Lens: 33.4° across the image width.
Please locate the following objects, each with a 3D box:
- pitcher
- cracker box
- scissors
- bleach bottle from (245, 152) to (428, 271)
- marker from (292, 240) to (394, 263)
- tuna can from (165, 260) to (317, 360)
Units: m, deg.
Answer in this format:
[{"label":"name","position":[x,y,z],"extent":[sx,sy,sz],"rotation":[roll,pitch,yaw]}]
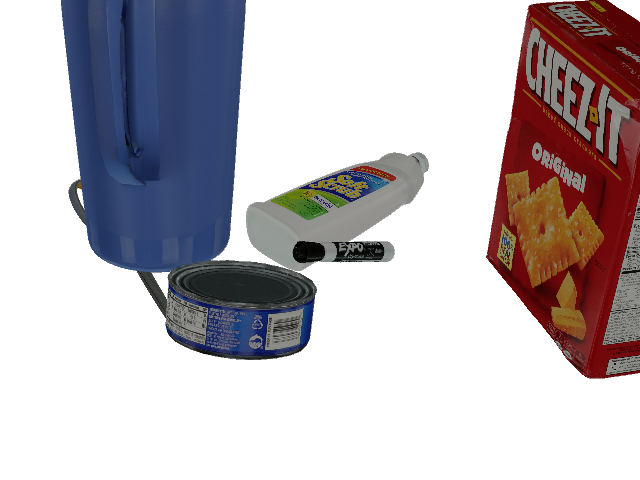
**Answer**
[{"label":"pitcher","position":[-0.120,-0.100,0.759],"extent":[0.149,0.243,0.145],"rotation":[-16,31,-35]},{"label":"cracker box","position":[0.189,-0.037,0.740],"extent":[0.072,0.214,0.164],"rotation":[-7,34,-16]},{"label":"scissors","position":[-0.199,0.005,1.181],"extent":[0.016,0.201,0.096],"rotation":[-27,20,34]},{"label":"bleach bottle","position":[0.034,-0.052,1.314],"extent":[0.250,0.068,0.103],"rotation":[-30,44,-34]},{"label":"marker","position":[0.020,0.010,0.929],"extent":[0.020,0.020,0.120],"rotation":[0,0,43]},{"label":"tuna can","position":[-0.046,0.039,0.616],"extent":[0.086,0.034,0.086],"rotation":[6,14,-2]}]
